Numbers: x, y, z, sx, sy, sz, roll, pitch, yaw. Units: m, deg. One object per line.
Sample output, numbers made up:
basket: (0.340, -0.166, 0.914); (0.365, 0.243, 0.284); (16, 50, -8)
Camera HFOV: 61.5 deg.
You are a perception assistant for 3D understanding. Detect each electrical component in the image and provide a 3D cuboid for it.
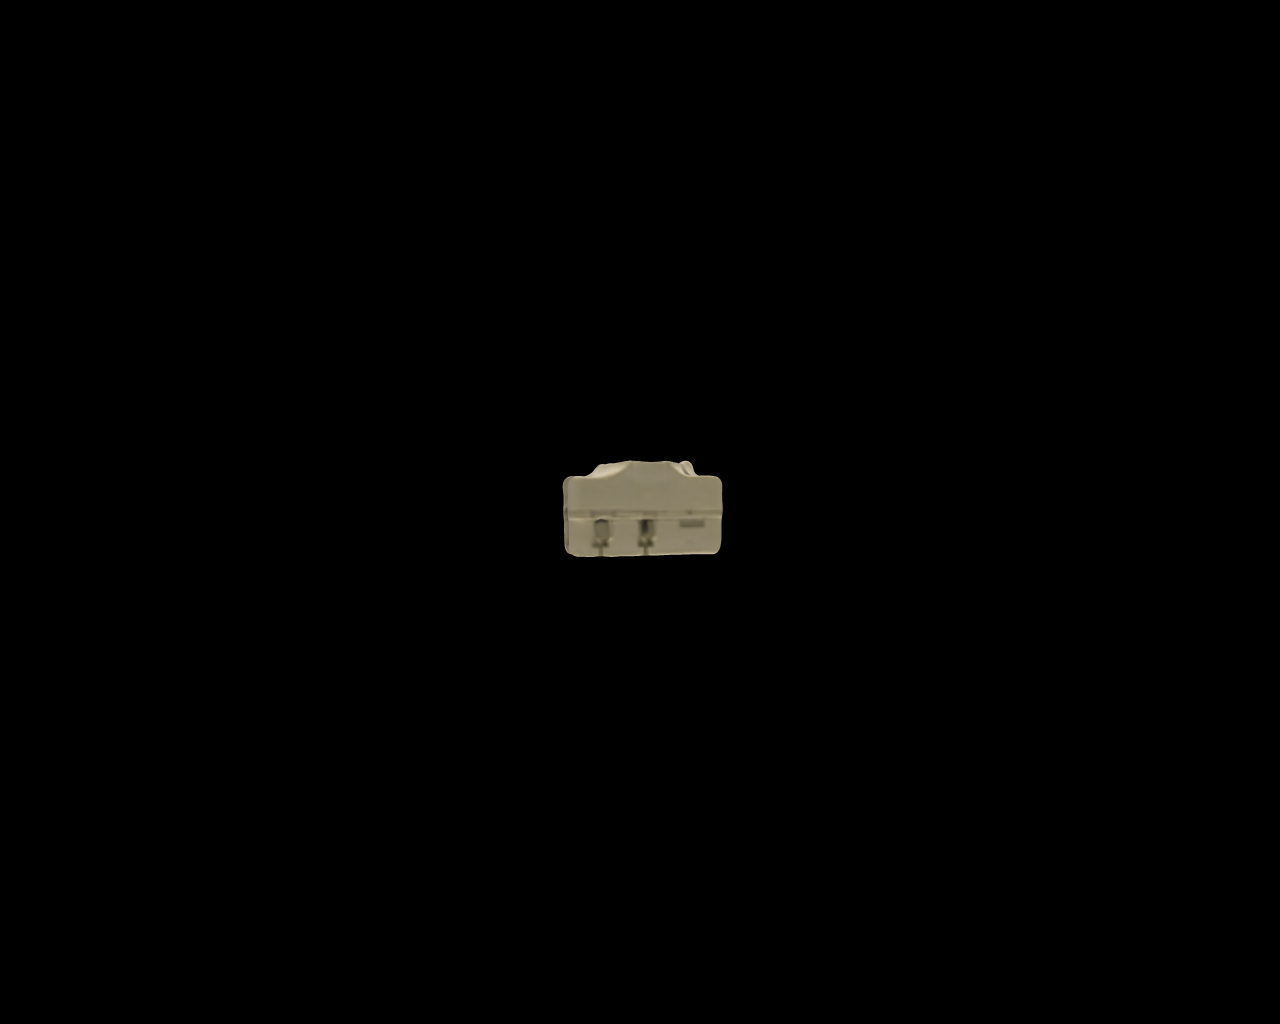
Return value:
electrical component: (0.001, -0.003, 0.650); (0.089, 0.055, 0.050); (0, 0, -9)
